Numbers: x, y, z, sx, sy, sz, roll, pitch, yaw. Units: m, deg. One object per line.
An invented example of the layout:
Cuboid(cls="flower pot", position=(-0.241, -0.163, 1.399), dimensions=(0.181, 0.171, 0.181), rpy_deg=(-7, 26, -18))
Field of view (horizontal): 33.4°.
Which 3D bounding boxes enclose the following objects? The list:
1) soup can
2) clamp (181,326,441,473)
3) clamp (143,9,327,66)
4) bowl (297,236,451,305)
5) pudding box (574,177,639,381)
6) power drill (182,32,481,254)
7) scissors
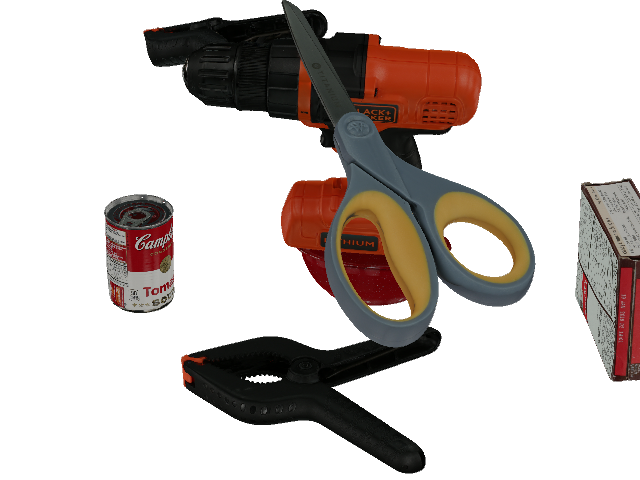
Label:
Cuboid(cls="soup can", position=(-0.182, 0.014, 1.081), dimensions=(0.068, 0.102, 0.068), rpy_deg=(2, 30, -2))
Cuboid(cls="clamp", position=(-0.004, 0.108, 0.849), dimensions=(0.210, 0.036, 0.164), rpy_deg=(8, 31, 15))
Cuboid(cls="clamp", position=(-0.079, -0.168, 0.886), dimensions=(0.120, 0.039, 0.172), rpy_deg=(-17, 22, -35))
Cuboid(cls="bowl", position=(0.052, 0.025, 1.093), dimensions=(0.162, 0.055, 0.162), rpy_deg=(1, 17, -1))
Cuboid(cls="pudding box", position=(0.194, 0.023, 0.686), dimensions=(0.039, 0.090, 0.113), rpy_deg=(-3, 27, 1))
Cuboid(cls="power drill", position=(0.007, -0.062, 0.716), dimensions=(0.184, 0.057, 0.188), rpy_deg=(5, -30, 4))
Cuboid(cls="scissors", position=(0.036, -0.039, 0.474), dimensions=(0.096, 0.202, 0.016), rpy_deg=(2, -39, -10))
